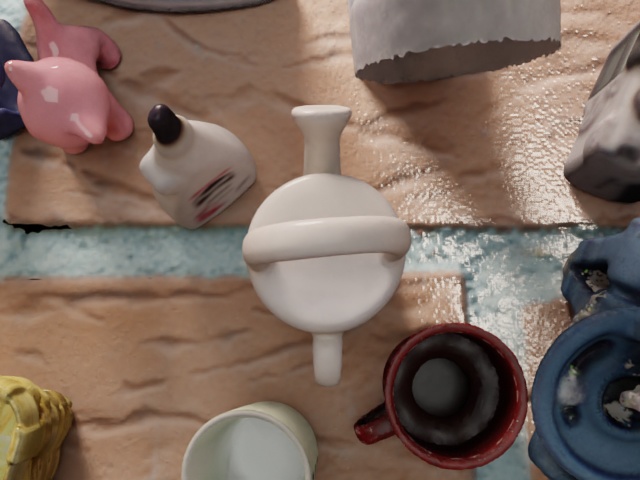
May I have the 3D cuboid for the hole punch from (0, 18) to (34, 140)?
[{"bbox_3d":[-0.280,-0.127,0.436,0.101,0.091,0.108,-30,83,-4],"label":"hole punch"}]

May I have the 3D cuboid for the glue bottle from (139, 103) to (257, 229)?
[{"bbox_3d":[-0.086,-0.053,0.384,0.078,0.173,0.037,-44,84,-5],"label":"glue bottle"}]

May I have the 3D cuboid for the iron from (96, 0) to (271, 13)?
[{"bbox_3d":[-0.148,-0.261,0.430,0.258,0.141,0.119,15,82,2],"label":"iron"}]

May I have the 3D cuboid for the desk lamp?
[{"bbox_3d":[0.070,-0.180,0.382,0.118,0.213,0.203,-6,82,0],"label":"desk lamp"}]

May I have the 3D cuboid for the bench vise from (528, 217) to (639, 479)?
[{"bbox_3d":[0.195,0.062,0.344,0.121,0.220,0.207,3,82,1],"label":"bench vise"}]

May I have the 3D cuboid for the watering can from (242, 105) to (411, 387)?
[{"bbox_3d":[0.001,0.001,0.365,0.101,0.194,0.173,-23,82,-3],"label":"watering can"}]

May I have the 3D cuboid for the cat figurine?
[{"bbox_3d":[-0.188,-0.116,0.421,0.067,0.118,0.128,-17,82,-2],"label":"cat figurine"}]

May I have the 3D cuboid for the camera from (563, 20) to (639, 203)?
[{"bbox_3d":[0.280,-0.093,0.426,0.136,0.101,0.143,25,83,4],"label":"camera"}]
